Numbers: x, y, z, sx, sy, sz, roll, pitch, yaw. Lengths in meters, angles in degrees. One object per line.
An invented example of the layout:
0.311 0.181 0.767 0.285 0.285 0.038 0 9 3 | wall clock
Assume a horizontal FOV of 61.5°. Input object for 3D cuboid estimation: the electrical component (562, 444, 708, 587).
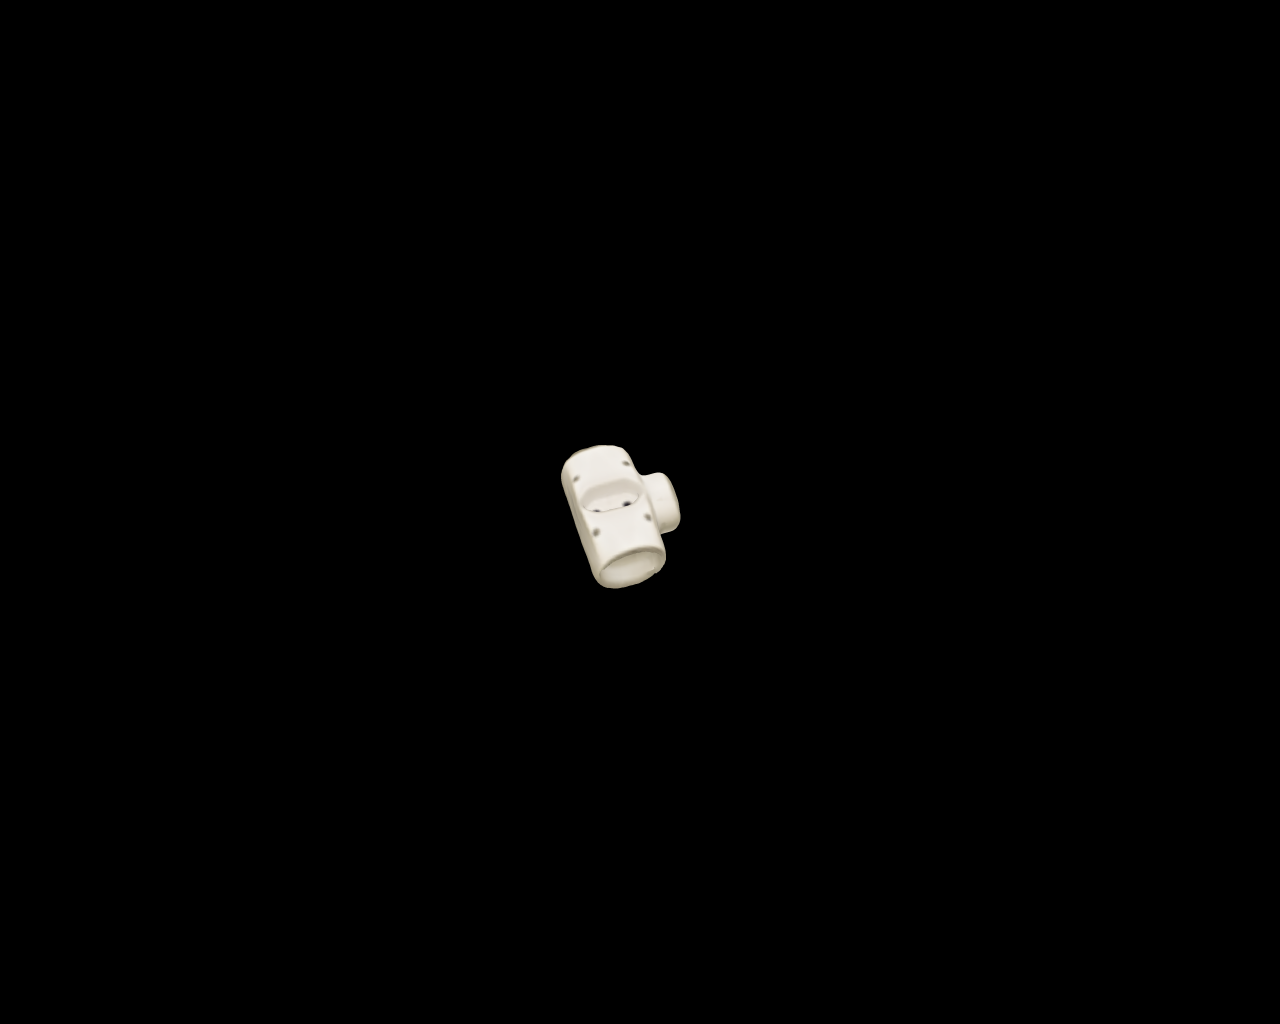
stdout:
0.001 -0.003 0.650 0.079 0.077 0.043 -15 -32 -9 | electrical component
